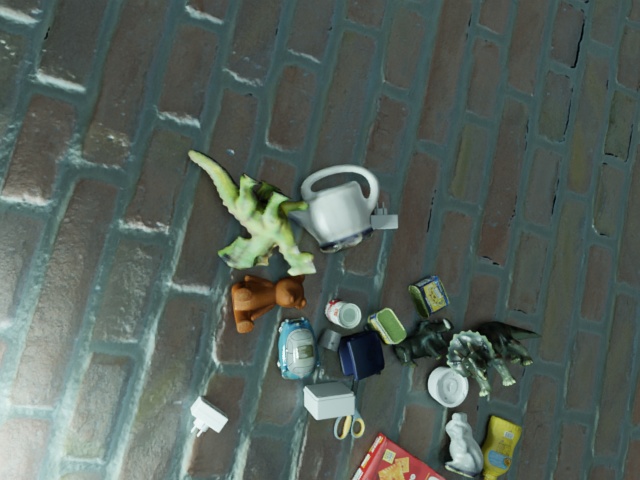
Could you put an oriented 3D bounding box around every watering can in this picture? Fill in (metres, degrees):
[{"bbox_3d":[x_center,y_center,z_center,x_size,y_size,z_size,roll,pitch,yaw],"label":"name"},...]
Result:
[{"bbox_3d":[0.004,-0.069,1.370,0.348,0.104,0.224,-19,93,-6],"label":"watering can"}]

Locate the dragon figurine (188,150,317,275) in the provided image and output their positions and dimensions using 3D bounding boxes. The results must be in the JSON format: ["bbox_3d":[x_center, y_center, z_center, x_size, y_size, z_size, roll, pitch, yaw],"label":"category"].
[{"bbox_3d":[-0.180,-0.038,1.283,0.411,0.123,0.241,26,100,3],"label":"dragon figurine"}]

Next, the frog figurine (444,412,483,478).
[{"bbox_3d":[0.413,0.581,1.465,0.135,0.123,0.162,41,63,-47],"label":"frog figurine"}]
